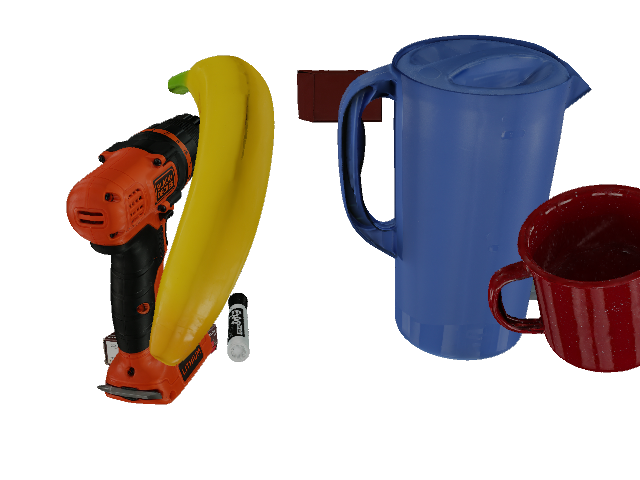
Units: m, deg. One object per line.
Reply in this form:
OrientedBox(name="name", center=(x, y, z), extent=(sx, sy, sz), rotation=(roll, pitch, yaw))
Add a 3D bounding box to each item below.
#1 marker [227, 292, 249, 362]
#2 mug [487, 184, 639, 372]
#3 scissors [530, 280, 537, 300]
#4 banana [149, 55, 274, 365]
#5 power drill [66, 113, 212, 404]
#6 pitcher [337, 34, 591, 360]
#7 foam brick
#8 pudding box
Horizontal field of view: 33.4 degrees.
OrientedBox(name="marker", center=(-0.074, 0.076, 0.964), extent=(0.020, 0.020, 0.121), rotation=(0, 19, -4))
OrientedBox(name="mug", center=(0.161, 0.029, 0.652), extent=(0.117, 0.081, 0.093), rotation=(-15, 37, 6))
OrientedBox(name="scissors", center=(0.166, 0.041, 0.993), extent=(0.201, 0.016, 0.096), rotation=(-11, 38, -40))
OrientedBox(name="banana", center=(-0.050, -0.032, 0.519), extent=(0.037, 0.198, 0.070), rotation=(24, -49, -25))
OrientedBox(name="power drill", center=(-0.121, 0.011, 0.792), extent=(0.057, 0.188, 0.184), rotation=(4, 24, 18))
OrientedBox(name="pitcher", center=(0.107, -0.031, 0.840), extent=(0.149, 0.243, 0.144), rotation=(22, 35, 33))
OrientedBox(name="foam brick", center=(0.020, -0.149, 1.105), extent=(0.078, 0.051, 0.053), rotation=(-3, 13, -18))
OrientedBox(name="pudding box", center=(-0.194, 0.126, 1.298), extent=(0.114, 0.039, 0.090), rotation=(2, 13, 17))
